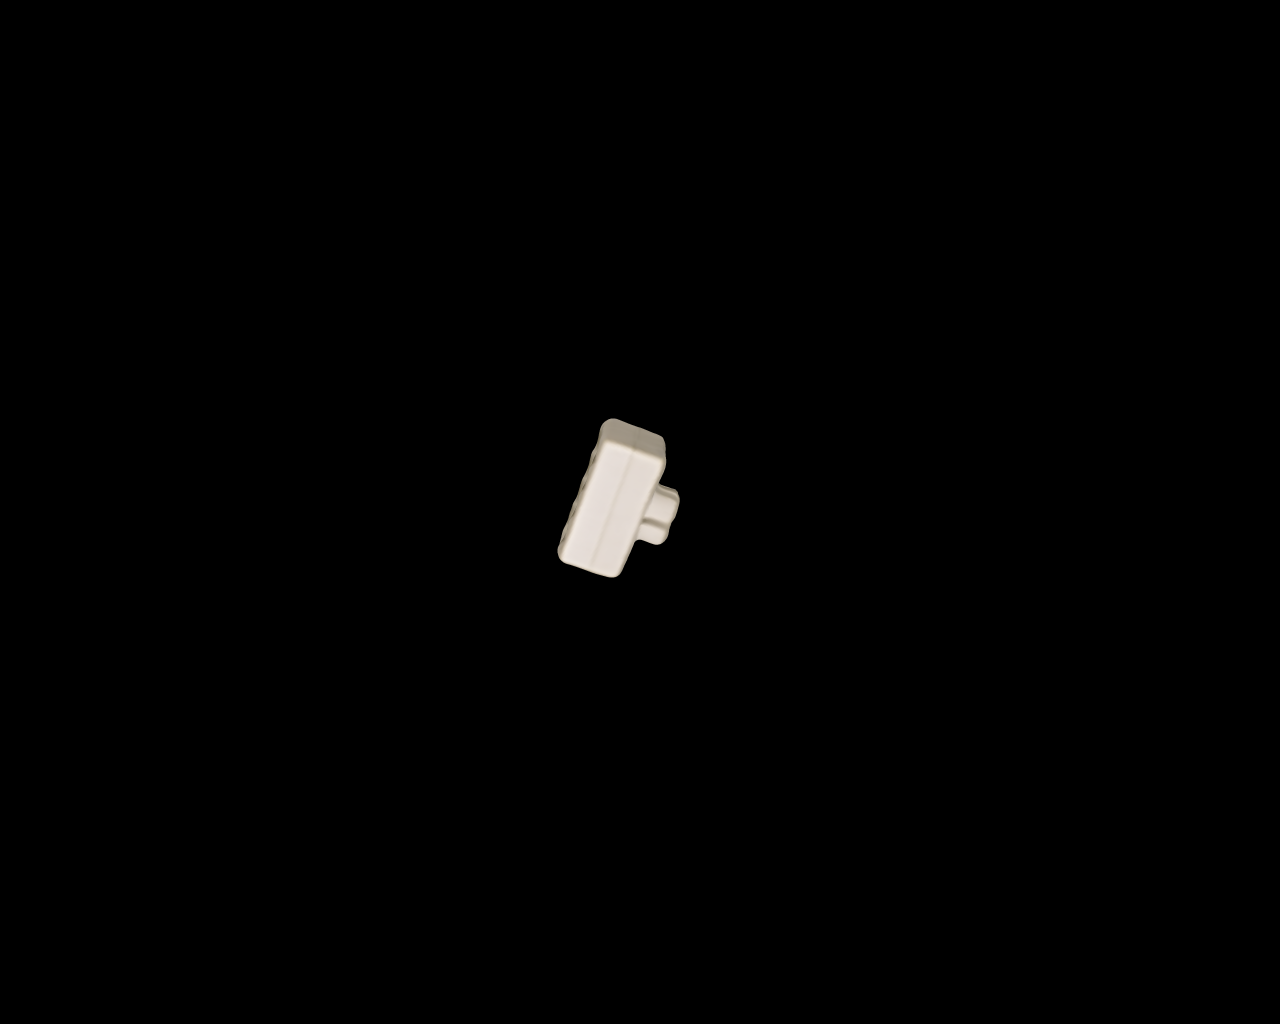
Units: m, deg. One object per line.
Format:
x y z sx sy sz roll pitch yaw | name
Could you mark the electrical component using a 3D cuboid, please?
0.001 -0.003 0.650 0.076 0.083 0.047 19 20 -7 | electrical component
